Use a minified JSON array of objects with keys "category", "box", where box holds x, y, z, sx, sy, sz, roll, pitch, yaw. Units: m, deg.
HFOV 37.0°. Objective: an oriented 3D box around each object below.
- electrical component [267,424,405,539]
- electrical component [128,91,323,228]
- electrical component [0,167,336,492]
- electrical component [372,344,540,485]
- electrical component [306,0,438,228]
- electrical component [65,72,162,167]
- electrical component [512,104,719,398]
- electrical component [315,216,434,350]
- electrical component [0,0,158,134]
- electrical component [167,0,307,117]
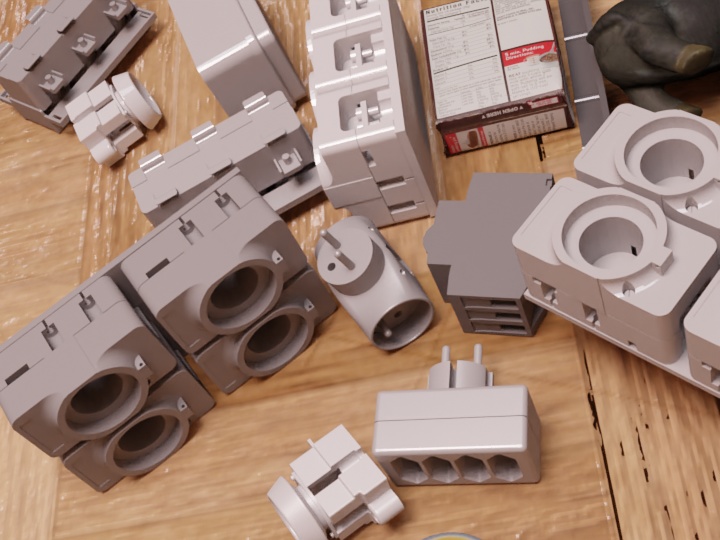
[{"category":"electrical component","box":[-0.017,0.124,0.592,0.055,0.048,0.066,-34,53,-13]},{"category":"electrical component","box":[-0.089,-0.064,0.731,0.121,0.063,0.078,-29,53,0]},{"category":"electrical component","box":[-0.113,0.042,0.643,0.186,0.105,0.060,-38,54,-7]},{"category":"electrical component","box":[0.055,0.075,0.596,0.083,0.047,0.075,-5,57,17]},{"category":"electrical component","box":[0.004,-0.113,0.712,0.062,0.089,0.150,-13,55,12]},{"category":"electrical component","box":[-0.184,-0.117,0.813,0.055,0.048,0.066,-35,53,5]},{"category":"electrical component","box":[0.180,-0.002,0.519,0.186,0.060,0.105,29,70,34]},{"category":"electrical component","box":[0.000,0.000,0.646,0.043,0.079,0.077,-39,53,6]},{"category":"electrical component","box":[-0.232,-0.179,0.860,0.079,0.063,0.121,23,68,31]},{"category":"electrical component","box":[-0.091,-0.167,0.791,0.057,0.078,0.113,-29,53,4]}]
